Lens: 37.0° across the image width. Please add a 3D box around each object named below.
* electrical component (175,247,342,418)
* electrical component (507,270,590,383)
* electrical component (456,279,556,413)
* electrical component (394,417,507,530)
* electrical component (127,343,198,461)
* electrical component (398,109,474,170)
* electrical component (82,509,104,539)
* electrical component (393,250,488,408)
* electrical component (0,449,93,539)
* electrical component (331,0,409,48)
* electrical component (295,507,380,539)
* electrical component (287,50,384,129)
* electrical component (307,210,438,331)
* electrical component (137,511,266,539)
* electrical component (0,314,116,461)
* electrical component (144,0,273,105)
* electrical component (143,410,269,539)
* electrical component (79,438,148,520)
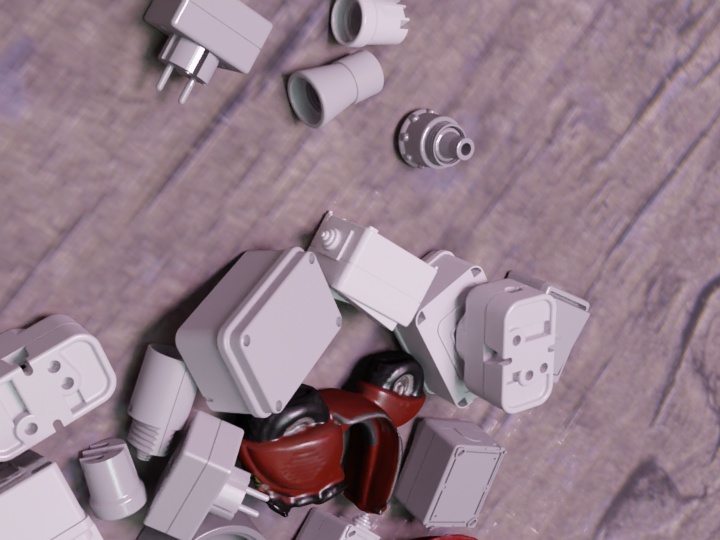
[{"bbox_3d":[-0.069,0.043,0.775,0.113,0.057,0.078,-54,132,-43],"label":"electrical component"},{"bbox_3d":[0.155,0.058,0.962,0.062,0.061,0.096,22,92,-38],"label":"electrical component"},{"bbox_3d":[0.117,0.058,0.862,0.054,0.059,0.095,-13,112,-31],"label":"electrical component"},{"bbox_3d":[0.074,0.182,0.950,0.062,0.061,0.096,11,106,-37],"label":"electrical component"},{"bbox_3d":[-0.144,0.098,0.776,0.043,0.043,0.081,16,95,-37],"label":"electrical component"},{"bbox_3d":[0.064,-0.100,0.847,0.048,0.062,0.048,-11,111,-32],"label":"electrical component"},{"bbox_3d":[-0.214,0.221,0.764,0.076,0.047,0.083,-32,121,-23],"label":"electrical component"},{"bbox_3d":[0.074,0.049,0.905,0.078,0.057,0.113,-39,123,-18],"label":"electrical component"},{"bbox_3d":[-0.238,0.167,0.686,0.109,0.109,0.056,-30,99,-24],"label":"electrical component"},{"bbox_3d":[0.008,-0.184,0.796,0.046,0.040,0.040,-7,109,-39],"label":"electrical component"},{"bbox_3d":[-0.023,0.244,0.901,0.062,0.061,0.096,38,74,-36],"label":"electrical component"},{"bbox_3d":[-0.015,-0.136,0.794,0.065,0.044,0.044,-30,120,-30],"label":"electrical component"},{"bbox_3d":[0.000,0.000,0.834,0.096,0.062,0.061,30,87,-38],"label":"electrical component"},{"bbox_3d":[-0.117,0.234,0.828,0.108,0.060,0.108,-12,111,-32],"label":"electrical component"},{"bbox_3d":[-0.218,0.074,0.706,0.095,0.059,0.053,-32,121,-23],"label":"electrical component"},{"bbox_3d":[-0.110,-0.149,0.719,0.066,0.047,0.076,29,87,-38],"label":"electrical component"},{"bbox_3d":[-0.104,0.158,0.783,0.076,0.047,0.083,26,122,-9],"label":"electrical component"},{"bbox_3d":[-0.178,0.150,0.772,0.040,0.040,0.046,-23,112,-27],"label":"electrical component"}]
